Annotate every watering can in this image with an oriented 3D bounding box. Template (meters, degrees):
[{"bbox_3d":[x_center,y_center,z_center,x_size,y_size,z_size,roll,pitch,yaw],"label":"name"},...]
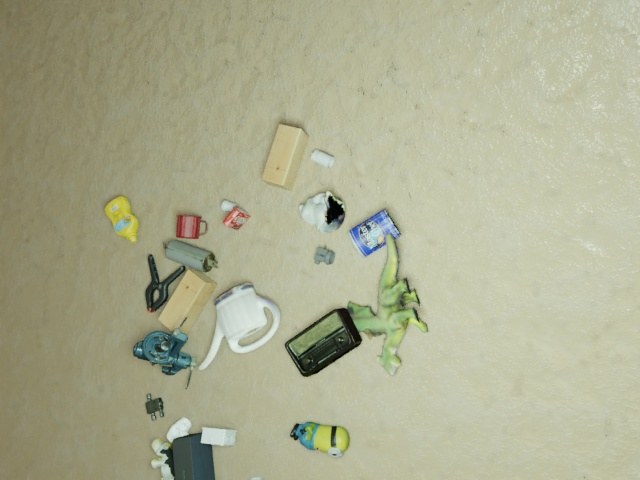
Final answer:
[{"bbox_3d":[-0.298,0.283,1.742,0.346,0.103,0.227,-29,71,11],"label":"watering can"}]

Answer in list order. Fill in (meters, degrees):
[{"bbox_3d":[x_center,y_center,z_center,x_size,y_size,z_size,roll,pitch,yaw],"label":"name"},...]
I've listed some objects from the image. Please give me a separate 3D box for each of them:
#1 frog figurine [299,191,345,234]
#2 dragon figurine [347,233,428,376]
[{"bbox_3d":[0.005,-0.087,1.732,0.158,0.123,0.138,-18,83,52],"label":"frog figurine"},{"bbox_3d":[0.187,0.207,1.596,0.241,0.122,0.414,-22,77,23],"label":"dragon figurine"}]
